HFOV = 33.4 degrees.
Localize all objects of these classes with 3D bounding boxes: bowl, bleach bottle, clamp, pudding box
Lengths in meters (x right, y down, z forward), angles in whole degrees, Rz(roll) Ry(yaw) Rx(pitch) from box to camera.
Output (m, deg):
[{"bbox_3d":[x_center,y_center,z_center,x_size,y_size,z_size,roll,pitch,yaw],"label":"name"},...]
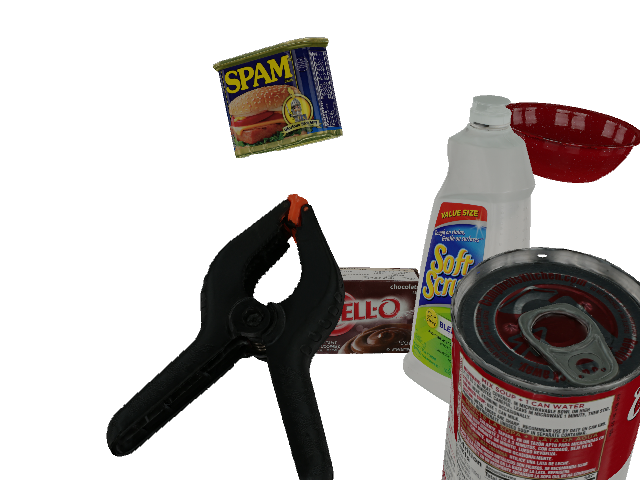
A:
[{"bbox_3d":[0.268,-0.105,1.178,0.162,0.055,0.162,6,23,-3],"label":"bowl"},{"bbox_3d":[0.121,0.007,0.854,0.067,0.251,0.103,-14,27,-32],"label":"bleach bottle"},{"bbox_3d":[-0.025,0.057,0.568,0.120,0.171,0.039,22,-22,13],"label":"clamp"},{"bbox_3d":[0.049,0.075,1.146,0.113,0.090,0.039,0,27,-12],"label":"pudding box"}]

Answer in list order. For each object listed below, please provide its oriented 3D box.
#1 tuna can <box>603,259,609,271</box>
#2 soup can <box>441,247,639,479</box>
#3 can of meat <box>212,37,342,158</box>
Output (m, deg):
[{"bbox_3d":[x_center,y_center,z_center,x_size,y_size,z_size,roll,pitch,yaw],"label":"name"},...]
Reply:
[{"bbox_3d":[0.260,0.062,1.005,0.034,0.086,0.086,-11,-2,12],"label":"tuna can"},{"bbox_3d":[0.077,0.063,0.378,0.068,0.102,0.068,-1,39,1],"label":"soup can"},{"bbox_3d":[-0.035,-0.121,0.919,0.102,0.084,0.057,-10,3,32],"label":"can of meat"}]
